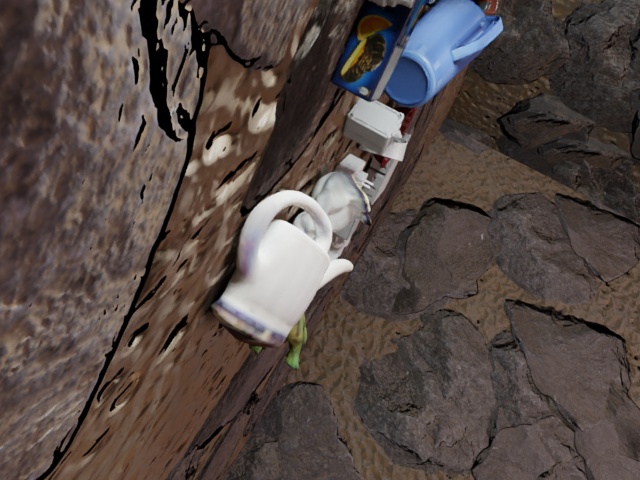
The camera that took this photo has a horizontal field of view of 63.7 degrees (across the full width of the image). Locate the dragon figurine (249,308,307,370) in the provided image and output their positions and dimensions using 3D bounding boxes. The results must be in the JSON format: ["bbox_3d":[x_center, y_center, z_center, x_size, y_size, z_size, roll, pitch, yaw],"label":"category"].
[{"bbox_3d":[-0.056,0.152,1.181,0.409,0.122,0.243,128,-16,-88],"label":"dragon figurine"}]

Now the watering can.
[{"bbox_3d":[-0.041,0.062,0.781,0.226,0.105,0.342,-60,152,-10],"label":"watering can"}]

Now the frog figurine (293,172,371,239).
[{"bbox_3d":[0.003,-0.046,0.915,0.160,0.123,0.137,-23,176,-4],"label":"frog figurine"}]
